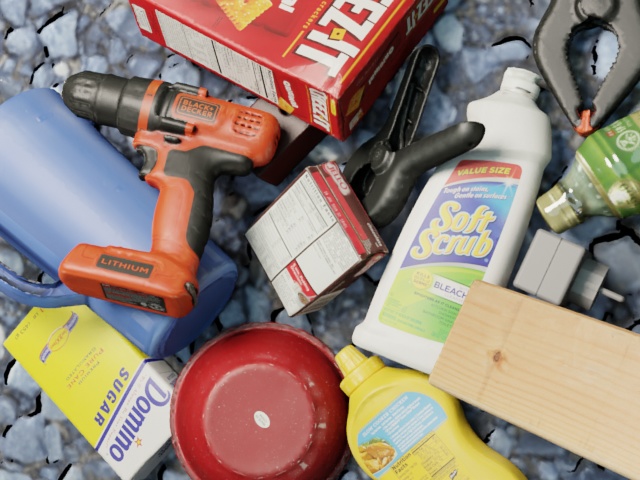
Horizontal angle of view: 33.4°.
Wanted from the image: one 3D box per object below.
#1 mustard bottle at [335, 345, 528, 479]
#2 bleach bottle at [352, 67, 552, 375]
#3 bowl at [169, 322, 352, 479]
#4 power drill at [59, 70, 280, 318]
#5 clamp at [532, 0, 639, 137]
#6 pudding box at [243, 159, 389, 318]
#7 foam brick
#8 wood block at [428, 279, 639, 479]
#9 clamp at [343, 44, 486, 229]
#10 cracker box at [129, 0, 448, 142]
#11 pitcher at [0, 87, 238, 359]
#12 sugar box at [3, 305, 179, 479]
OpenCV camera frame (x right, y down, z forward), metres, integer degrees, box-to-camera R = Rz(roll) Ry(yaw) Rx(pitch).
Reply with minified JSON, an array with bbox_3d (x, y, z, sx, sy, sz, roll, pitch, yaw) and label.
[{"bbox_3d":[0.078,0.163,0.858,0.096,0.058,0.192,-44,75,16],"label":"mustard bottle"},{"bbox_3d":[0.115,-0.018,0.857,0.103,0.068,0.251,20,90,17],"label":"bleach bottle"},{"bbox_3d":[-0.048,0.147,0.882,0.162,0.055,0.162,0,84,1],"label":"bowl"},{"bbox_3d":[-0.140,-0.043,0.847,0.184,0.057,0.187,14,68,6],"label":"power drill"},{"bbox_3d":[0.211,-0.190,0.849,0.165,0.036,0.210,12,91,19],"label":"clamp"},{"bbox_3d":[-0.006,0.001,0.881,0.114,0.039,0.090,-42,72,43],"label":"pudding box"},{"bbox_3d":[-0.035,-0.094,0.916,0.078,0.051,0.053,-45,74,11],"label":"foam brick"},{"bbox_3d":[0.190,0.105,0.751,0.206,0.090,0.091,21,84,50],"label":"wood block"},{"bbox_3d":[0.066,-0.063,0.859,0.172,0.039,0.120,-60,29,22],"label":"clamp"},{"bbox_3d":[-0.026,-0.203,0.881,0.214,0.072,0.164,30,71,19],"label":"cracker box"},{"bbox_3d":[-0.198,-0.005,0.921,0.243,0.145,0.149,40,98,14],"label":"pitcher"},{"bbox_3d":[-0.194,0.122,0.958,0.176,0.048,0.093,44,100,17],"label":"sugar box"}]
